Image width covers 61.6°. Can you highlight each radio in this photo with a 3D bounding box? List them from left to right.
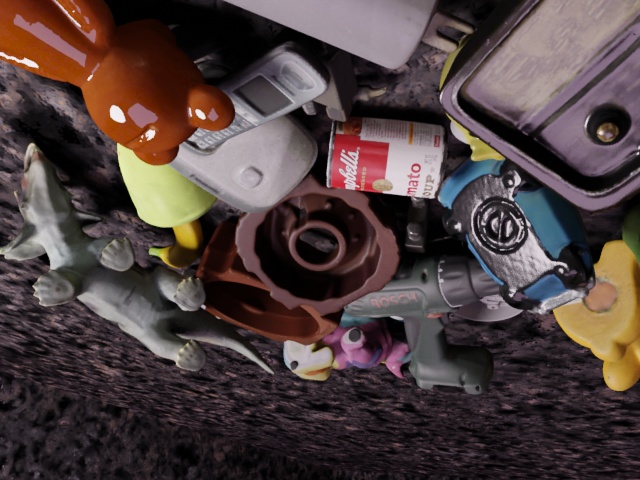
[{"bbox_3d":[0.185,-0.125,0.277,0.131,0.073,0.229,37,131,-8],"label":"radio"}]

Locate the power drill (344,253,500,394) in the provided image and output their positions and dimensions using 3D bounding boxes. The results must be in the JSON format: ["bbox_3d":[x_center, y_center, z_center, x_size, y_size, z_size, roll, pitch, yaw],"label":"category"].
[{"bbox_3d":[0.153,0.102,0.659,0.232,0.086,0.207,-5,136,31],"label":"power drill"}]

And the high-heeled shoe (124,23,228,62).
[{"bbox_3d":[-0.207,-0.187,0.419,0.249,0.086,0.145,-12,116,3],"label":"high-heeled shoe"}]

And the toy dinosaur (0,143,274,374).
[{"bbox_3d":[-0.246,0.063,0.700,0.404,0.131,0.192,46,167,-29],"label":"toy dinosaur"}]

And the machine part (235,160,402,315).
[{"bbox_3d":[-0.001,-0.002,0.594,0.179,0.056,0.179,3,121,4],"label":"machine part"}]

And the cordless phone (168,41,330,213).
[{"bbox_3d":[-0.041,-0.097,0.449,0.184,0.089,0.146,-9,146,44],"label":"cordless phone"}]

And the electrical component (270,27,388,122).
[{"bbox_3d":[0.007,-0.139,0.431,0.078,0.045,0.102,27,160,34],"label":"electrical component"}]

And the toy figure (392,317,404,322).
[{"bbox_3d":[0.094,0.066,0.758,0.064,0.058,0.154,-43,129,10],"label":"toy figure"}]

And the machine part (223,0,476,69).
[{"bbox_3d":[-0.012,-0.173,0.337,0.243,0.079,0.079,19,150,-13],"label":"machine part"}]

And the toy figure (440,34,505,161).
[{"bbox_3d":[0.180,-0.107,0.392,0.180,0.082,0.089,10,133,16],"label":"toy figure"}]

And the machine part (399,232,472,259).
[{"bbox_3d":[0.131,0.010,0.661,0.139,0.039,0.084,-11,139,37],"label":"machine part"}]

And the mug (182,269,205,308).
[{"bbox_3d":[-0.169,0.096,0.873,0.107,0.081,0.109,4,154,-4],"label":"mug"}]

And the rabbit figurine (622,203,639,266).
[{"bbox_3d":[0.342,-0.013,0.460,0.121,0.159,0.170,11,138,20],"label":"rabbit figurine"}]

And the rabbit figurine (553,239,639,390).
[{"bbox_3d":[0.363,0.086,0.632,0.122,0.162,0.173,-32,150,35],"label":"rabbit figurine"}]

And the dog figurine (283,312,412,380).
[{"bbox_3d":[0.064,0.178,0.898,0.191,0.108,0.219,-31,141,17],"label":"dog figurine"}]

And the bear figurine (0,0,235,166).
[{"bbox_3d":[-0.147,-0.145,0.350,0.195,0.132,0.120,28,149,-33],"label":"bear figurine"}]

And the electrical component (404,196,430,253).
[{"bbox_3d":[0.107,-0.020,0.586,0.021,0.063,0.094,6,171,15],"label":"electrical component"}]

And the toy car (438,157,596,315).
[{"bbox_3d":[0.200,-0.017,0.512,0.103,0.162,0.109,-24,164,-38],"label":"toy car"}]

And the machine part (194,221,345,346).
[{"bbox_3d":[-0.072,0.064,0.753,0.201,0.087,0.201,24,150,-10],"label":"machine part"}]
